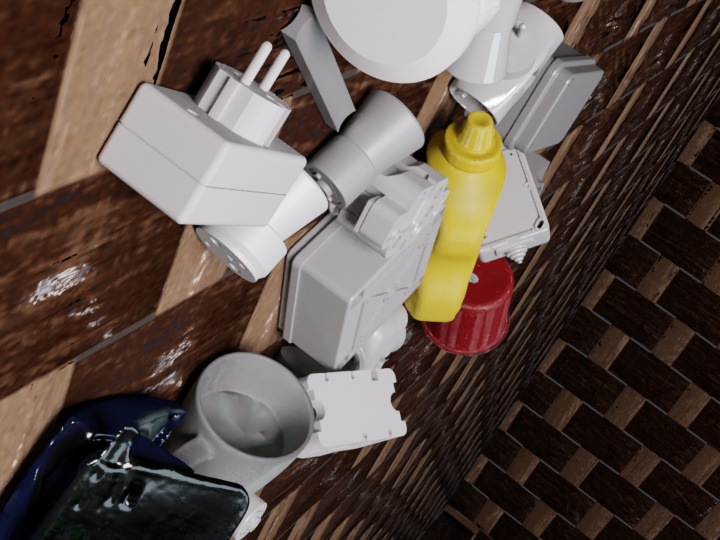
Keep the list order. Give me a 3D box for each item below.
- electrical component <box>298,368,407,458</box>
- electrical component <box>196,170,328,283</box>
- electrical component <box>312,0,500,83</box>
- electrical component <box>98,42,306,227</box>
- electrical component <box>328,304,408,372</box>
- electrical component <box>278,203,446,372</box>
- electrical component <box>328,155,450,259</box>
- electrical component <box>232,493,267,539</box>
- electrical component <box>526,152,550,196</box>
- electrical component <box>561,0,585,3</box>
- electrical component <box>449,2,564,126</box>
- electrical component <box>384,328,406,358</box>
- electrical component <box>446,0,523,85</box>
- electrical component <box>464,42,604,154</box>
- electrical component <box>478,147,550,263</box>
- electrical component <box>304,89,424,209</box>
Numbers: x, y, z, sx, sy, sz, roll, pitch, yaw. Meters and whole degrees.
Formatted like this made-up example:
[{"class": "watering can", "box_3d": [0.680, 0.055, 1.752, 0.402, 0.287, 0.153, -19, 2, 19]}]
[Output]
[{"class": "electrical component", "box_3d": [-0.020, 0.102, 0.759, 0.056, 0.050, 0.089, -23, 164, 40]}, {"class": "electrical component", "box_3d": [-0.050, -0.027, 0.550, 0.055, 0.045, 0.045, -49, 165, -15]}, {"class": "electrical component", "box_3d": [0.022, -0.128, 0.477, 0.051, 0.080, 0.080, -45, 164, -47]}, {"class": "electrical component", "box_3d": [-0.054, -0.062, 0.454, 0.075, 0.047, 0.083, -56, 165, 12]}, {"class": "electrical component", "box_3d": [-0.011, 0.062, 0.856, 0.059, 0.054, 0.095, -27, 150, -59]}, {"class": "electrical component", "box_3d": [0.000, 0.000, 0.744, 0.108, 0.056, 0.108, -45, 163, -29]}, {"class": "electrical component", "box_3d": [0.013, -0.048, 0.673, 0.078, 0.057, 0.058, -31, 153, -56]}, {"class": "electrical component", "box_3d": [-0.102, 0.168, 0.798, 0.044, 0.065, 0.044, -48, 165, -18]}, {"class": "electrical component", "box_3d": [0.127, -0.072, 0.972, 0.089, 0.056, 0.050, -43, 162, -35]}, {"class": "electrical component", "box_3d": [0.146, -0.212, 0.730, 0.045, 0.045, 0.055, -53, 166, -2]}, {"class": "electrical component", "box_3d": [0.102, -0.146, 0.735, 0.077, 0.043, 0.079, -52, 174, -4]}, {"class": "electrical component", "box_3d": [0.008, 0.059, 0.926, 0.055, 0.045, 0.045, -31, 154, -54]}, {"class": "electrical component", "box_3d": [0.078, -0.153, 0.666, 0.044, 0.044, 0.065, -40, 156, -41]}, {"class": "electrical component", "box_3d": [0.140, -0.140, 0.850, 0.078, 0.057, 0.113, -60, 164, 24]}, {"class": "electrical component", "box_3d": [0.118, -0.049, 0.891, 0.062, 0.096, 0.061, -18, 167, 7]}, {"class": "electrical component", "box_3d": [0.000, -0.067, 0.622, 0.065, 0.044, 0.044, -44, 164, -15]}]
